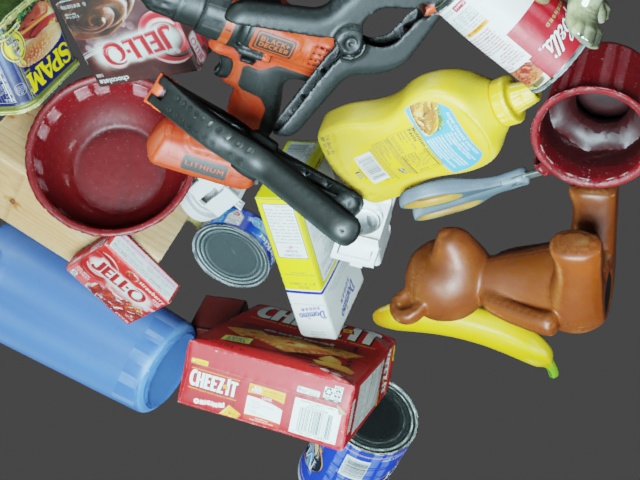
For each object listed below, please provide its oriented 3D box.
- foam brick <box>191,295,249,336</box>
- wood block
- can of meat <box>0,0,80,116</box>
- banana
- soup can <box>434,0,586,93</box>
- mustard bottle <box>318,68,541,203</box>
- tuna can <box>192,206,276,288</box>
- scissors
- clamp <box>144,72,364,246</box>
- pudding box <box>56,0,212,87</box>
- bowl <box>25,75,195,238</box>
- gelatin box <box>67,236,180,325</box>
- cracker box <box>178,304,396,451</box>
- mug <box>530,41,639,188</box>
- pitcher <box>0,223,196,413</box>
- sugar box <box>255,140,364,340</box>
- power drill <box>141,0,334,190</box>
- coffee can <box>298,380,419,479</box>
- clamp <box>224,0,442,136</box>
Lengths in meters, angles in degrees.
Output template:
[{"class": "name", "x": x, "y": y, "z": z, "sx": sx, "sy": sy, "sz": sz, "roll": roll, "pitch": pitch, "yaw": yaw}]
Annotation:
[{"class": "foam brick", "x": -0.106, "y": 0.109, "z": 1.193, "sx": 0.053, "sy": 0.051, "sz": 0.078, "roll": 6, "pitch": 132, "yaw": 18}, {"class": "wood block", "x": -0.246, "y": -0.041, "z": 1.092, "sx": 0.206, "sy": 0.090, "sz": 0.091, "roll": 33, "pitch": 136, "yaw": -7}, {"class": "can of meat", "x": -0.276, "y": -0.176, "z": 0.974, "sx": 0.058, "sy": 0.102, "sz": 0.084, "roll": 1, "pitch": 128, "yaw": 25}, {"class": "banana", "x": 0.150, "y": 0.092, "z": 1.070, "sx": 0.198, "sy": 0.037, "sz": 0.070, "roll": 18, "pitch": 134, "yaw": 8}, {"class": "soup can", "x": 0.146, "y": -0.170, "z": 0.810, "sx": 0.102, "sy": 0.068, "sz": 0.069, "roll": 38, "pitch": 135, "yaw": -10}, {"class": "mustard bottle", "x": 0.098, "y": -0.096, "z": 0.905, "sx": 0.192, "sy": 0.058, "sz": 0.096, "roll": -18, "pitch": 126, "yaw": 36}, {"class": "tuna can", "x": -0.087, "y": 0.007, "z": 1.103, "sx": 0.086, "sy": 0.033, "sz": 0.086, "roll": 13, "pitch": 134, "yaw": 14}, {"class": "scissors", "x": 0.153, "y": -0.053, "z": 0.917, "sx": 0.202, "sy": 0.016, "sz": 0.096, "roll": -21, "pitch": 163, "yaw": 39}, {"class": "clamp", "x": -0.047, "y": -0.067, "z": 0.878, "sx": 0.210, "sy": 0.164, "sz": 0.036, "roll": 34, "pitch": 98, "yaw": 4}, {"class": "pudding box", "x": -0.165, "y": -0.190, "z": 0.954, "sx": 0.114, "sy": 0.039, "sz": 0.090, "roll": -4, "pitch": 128, "yaw": 27}, {"class": "bowl", "x": -0.195, "y": -0.075, "z": 1.019, "sx": 0.162, "sy": 0.162, "sz": 0.055, "roll": 23, "pitch": 167, "yaw": 3}, {"class": "gelatin box", "x": -0.195, "y": 0.037, "z": 1.052, "sx": 0.073, "sy": 0.030, "sz": 0.089, "roll": -27, "pitch": 116, "yaw": 40}, {"class": "cracker box", "x": -0.025, "y": 0.127, "z": 1.063, "sx": 0.164, "sy": 0.213, "sz": 0.072, "roll": 14, "pitch": 100, "yaw": 13}, {"class": "mug", "x": 0.211, "y": -0.094, "z": 0.838, "sx": 0.093, "sy": 0.081, "sz": 0.117, "roll": 34, "pitch": 135, "yaw": -8}, {"class": "pitcher", "x": -0.258, "y": 0.088, "z": 1.165, "sx": 0.243, "sy": 0.149, "sz": 0.145, "roll": 27, "pitch": 128, "yaw": 16}, {"class": "sugar box", "x": -0.007, "y": 0.001, "z": 1.019, "sx": 0.048, "sy": 0.093, "sz": 0.176, "roll": 5, "pitch": 131, "yaw": 22}, {"class": "power drill", "x": -0.087, "y": -0.137, "z": 0.917, "sx": 0.184, "sy": 0.057, "sz": 0.188, "roll": 17, "pitch": 133, "yaw": -15}, {"class": "coffee can", "x": 0.041, "y": 0.233, "z": 1.202, "sx": 0.103, "sy": 0.102, "sz": 0.140, "roll": 24, "pitch": 136, "yaw": 3}, {"class": "clamp", "x": 0.018, "y": -0.151, "z": 0.853, "sx": 0.171, "sy": 0.039, "sz": 0.120, "roll": -13, "pitch": 129, "yaw": 0}]
